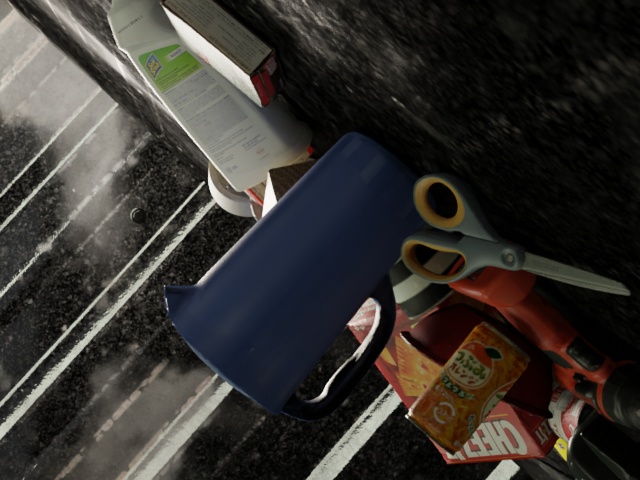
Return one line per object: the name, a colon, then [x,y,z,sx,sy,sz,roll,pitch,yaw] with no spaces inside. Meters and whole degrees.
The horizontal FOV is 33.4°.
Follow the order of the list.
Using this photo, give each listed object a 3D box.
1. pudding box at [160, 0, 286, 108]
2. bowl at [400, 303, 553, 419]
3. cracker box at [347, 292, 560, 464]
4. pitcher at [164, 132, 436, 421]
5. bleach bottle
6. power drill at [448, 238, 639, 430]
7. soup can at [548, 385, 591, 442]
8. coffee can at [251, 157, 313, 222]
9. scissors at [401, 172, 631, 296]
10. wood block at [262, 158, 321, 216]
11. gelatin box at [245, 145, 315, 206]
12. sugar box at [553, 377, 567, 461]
pudding box: [-0.085,-0.178,0.964,0.113,0.039,0.090,39,174,10]
bowl: [0.159,0.104,1.003,0.162,0.055,0.162,28,-176,-3]
cracker box: [0.148,0.144,1.170,0.213,0.072,0.164,55,146,-10]
pitcher: [-0.004,0.032,0.945,0.145,0.243,0.149,39,174,34]
bleach bottle: [-0.120,-0.170,1.067,0.250,0.103,0.068,51,-152,-21]
power drill: [0.198,0.080,0.866,0.187,0.057,0.184,43,175,-14]
soup can: [0.273,0.178,1.068,0.068,0.068,0.102,42,175,-4]
coffee can: [-0.020,-0.033,1.306,0.103,0.103,0.140,40,175,17]
scissors: [0.135,-0.006,0.788,0.202,0.016,0.096,-3,98,47]
wood block: [-0.007,0.002,1.121,0.206,0.090,0.090,105,150,-65]
gelatin box: [-0.060,-0.093,1.181,0.073,0.089,0.030,46,173,-39]
sugar box: [0.256,0.182,1.219,0.176,0.048,0.093,49,175,-3]
